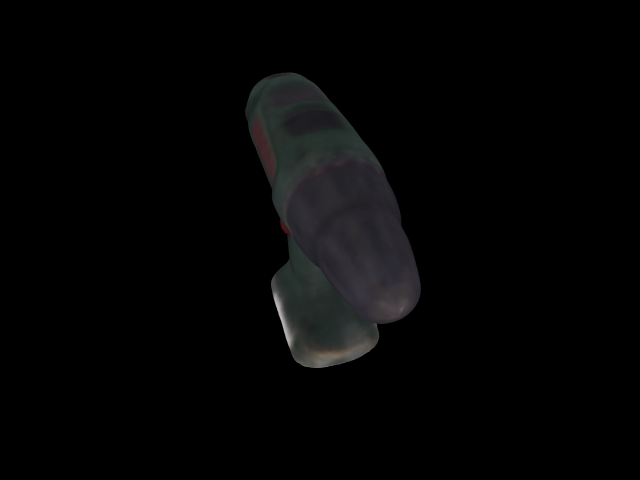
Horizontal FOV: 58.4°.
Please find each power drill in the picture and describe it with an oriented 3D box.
[{"bbox_3d":[0.004,0.001,0.400,0.076,0.208,0.229,-15,54,-11],"label":"power drill"}]
